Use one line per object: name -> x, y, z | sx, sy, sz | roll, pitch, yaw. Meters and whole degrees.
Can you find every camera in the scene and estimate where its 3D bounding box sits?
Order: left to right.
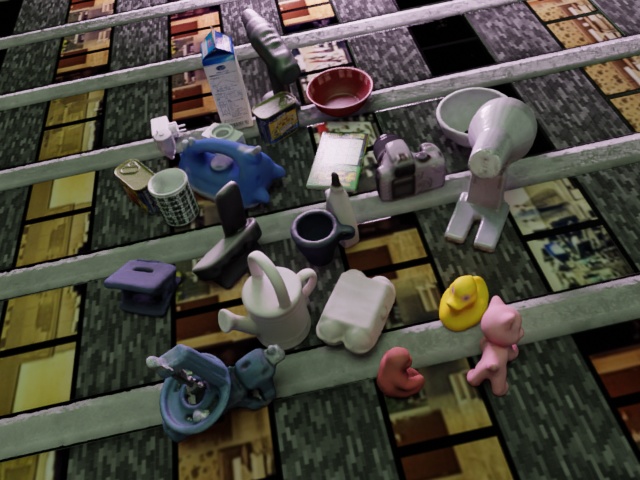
camera -> 0.172, -0.169, 1.178 | 0.143, 0.101, 0.136 | -15, 50, -4

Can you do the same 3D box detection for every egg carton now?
egg carton -> 0.064, 0.121, 0.978 | 0.107, 0.069, 0.150 | 14, 54, 19

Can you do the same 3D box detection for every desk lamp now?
desk lamp -> 0.312, -0.124, 1.046 | 0.117, 0.214, 0.203 | 15, 55, 20

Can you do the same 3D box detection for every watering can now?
watering can -> -0.081, 0.098, 0.938 | 0.100, 0.194, 0.173 | 23, 58, 25

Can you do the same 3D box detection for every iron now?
iron -> -0.211, -0.162, 1.205 | 0.257, 0.142, 0.119 | 13, 54, 19

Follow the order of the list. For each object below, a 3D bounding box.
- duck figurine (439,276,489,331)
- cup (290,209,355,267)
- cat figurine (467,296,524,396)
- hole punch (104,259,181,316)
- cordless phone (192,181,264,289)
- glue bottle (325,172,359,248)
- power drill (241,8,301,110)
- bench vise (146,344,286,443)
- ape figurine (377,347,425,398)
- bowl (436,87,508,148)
duck figurine -> 0.244, 0.092, 0.963 | 0.077, 0.086, 0.105 | 31, 62, 29
cup -> 0.010, 0.004, 1.066 | 0.117, 0.095, 0.091 | -1, 51, 8
cat figurine -> 0.276, 0.157, 0.885 | 0.067, 0.118, 0.128 | 14, 55, 20
hole punch -> -0.328, 0.075, 1.062 | 0.108, 0.091, 0.101 | 6, 52, 14
cordless phone -> -0.182, -0.013, 1.050 | 0.094, 0.185, 0.148 | 25, 59, 26
glue bottle -> 0.035, -0.063, 1.066 | 0.037, 0.173, 0.078 | -29, 53, -15
power drill -> -0.111, -0.405, 1.345 | 0.076, 0.209, 0.229 | -27, 52, -13
bench vise -> -0.163, 0.195, 0.854 | 0.121, 0.220, 0.208 | 35, 63, 31
ape figurine -> 0.122, 0.200, 0.890 | 0.076, 0.092, 0.077 | -19, 51, -7
bowl -> 0.336, -0.251, 1.238 | 0.167, 0.075, 0.167 | -4, 50, 5
